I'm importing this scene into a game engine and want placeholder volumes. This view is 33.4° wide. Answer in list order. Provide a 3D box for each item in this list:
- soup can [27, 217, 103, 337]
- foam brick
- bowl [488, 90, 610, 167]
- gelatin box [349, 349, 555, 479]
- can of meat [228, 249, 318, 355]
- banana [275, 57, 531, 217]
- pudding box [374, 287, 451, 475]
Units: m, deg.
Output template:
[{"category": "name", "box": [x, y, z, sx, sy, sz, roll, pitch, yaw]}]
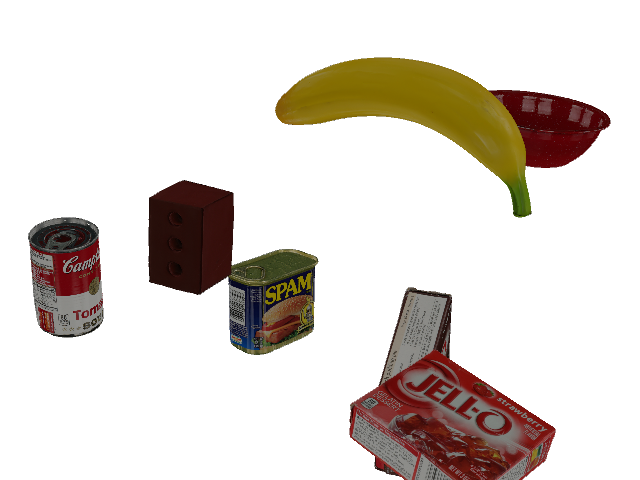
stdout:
[{"category": "soup can", "box": [-0.253, 0.037, 1.067, 0.068, 0.102, 0.068, 2, 29, -1]}, {"category": "foam brick", "box": [-0.108, -0.003, 0.891, 0.053, 0.078, 0.051, 13, 22, 25]}, {"category": "bowl", "box": [0.240, -0.122, 1.202, 0.162, 0.055, 0.162, 5, 23, -2]}, {"category": "gelatin box", "box": [0.071, 0.105, 0.591, 0.073, 0.030, 0.089, -26, 46, -38]}, {"category": "can of meat", "box": [-0.050, 0.064, 1.124, 0.058, 0.084, 0.101, 18, 26, 40]}, {"category": "banana", "box": [0.052, -0.079, 0.665, 0.198, 0.070, 0.037, 26, 10, 34]}, {"category": "pudding box", "box": [0.068, 0.105, 0.790, 0.039, 0.113, 0.090, 10, -36, 11]}]
